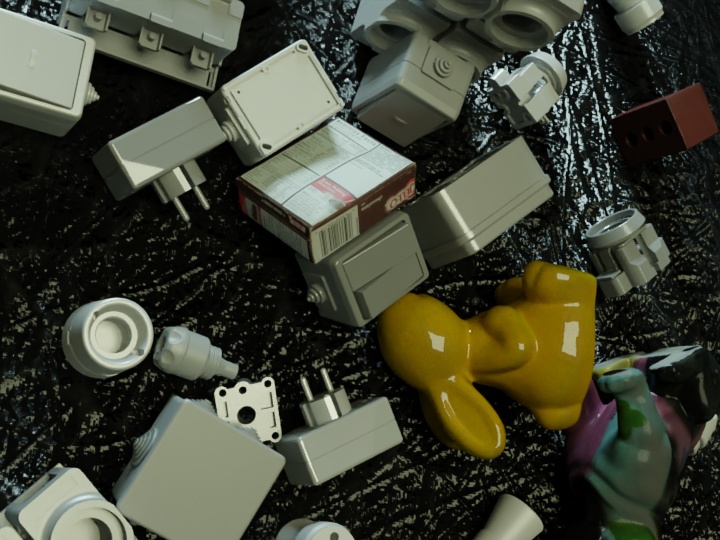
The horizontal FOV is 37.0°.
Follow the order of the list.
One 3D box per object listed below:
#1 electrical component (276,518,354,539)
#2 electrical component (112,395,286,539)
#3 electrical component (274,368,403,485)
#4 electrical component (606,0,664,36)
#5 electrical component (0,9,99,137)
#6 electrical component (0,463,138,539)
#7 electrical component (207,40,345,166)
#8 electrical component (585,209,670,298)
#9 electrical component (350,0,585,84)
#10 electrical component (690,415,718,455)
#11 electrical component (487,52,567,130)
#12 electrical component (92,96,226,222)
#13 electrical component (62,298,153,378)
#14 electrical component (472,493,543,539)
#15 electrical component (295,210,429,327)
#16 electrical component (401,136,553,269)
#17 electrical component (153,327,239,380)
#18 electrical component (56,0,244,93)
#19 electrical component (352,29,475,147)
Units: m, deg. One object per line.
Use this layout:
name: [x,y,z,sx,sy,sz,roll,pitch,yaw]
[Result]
electrical component: [-0.033,0.209,0.800,0.045,0.055,0.045,5,79,-28]
electrical component: [-0.116,0.146,0.760,0.100,0.048,0.099,35,80,-20]
electrical component: [-0.023,0.114,0.827,0.083,0.047,0.075,-22,92,-30]
electrical component: [0.265,-0.264,1.051,0.045,0.045,0.055,-40,101,-28]
electrical component: [-0.226,-0.136,0.748,0.096,0.061,0.061,14,75,-26]
electrical component: [-0.177,0.234,0.714,0.105,0.060,0.186,-42,102,-28]
electrical component: [-0.073,-0.125,0.835,0.096,0.061,0.061,-35,99,-21]
electrical component: [0.244,-0.019,0.991,0.078,0.058,0.057,-36,102,-29]
electrical component: [0.083,-0.213,0.860,0.105,0.186,0.060,24,71,-23]
electrical component: [0.302,0.153,1.002,0.043,0.043,0.062,45,65,-15]
electrical component: [0.154,-0.164,0.973,0.055,0.048,0.066,-45,104,-19]
electrical component: [-0.139,-0.073,0.794,0.083,0.047,0.075,-34,99,-29]
electrical component: [-0.176,0.047,0.753,0.055,0.047,0.055,5,79,-28]
electrical component: [0.115,0.224,0.889,0.065,0.044,0.044,-45,104,-22]
electrical component: [0.000,0.000,0.841,0.096,0.061,0.061,-35,118,-28]
electrical component: [0.097,-0.056,0.904,0.113,0.078,0.057,-35,96,-29]
electrical component: [-0.118,0.065,0.790,0.061,0.035,0.035,24,71,-26]
electrical component: [-0.153,-0.191,0.797,0.121,0.063,0.078,17,74,-26]
electrical component: [0.045,-0.147,0.880,0.062,0.096,0.061,28,69,-22]
